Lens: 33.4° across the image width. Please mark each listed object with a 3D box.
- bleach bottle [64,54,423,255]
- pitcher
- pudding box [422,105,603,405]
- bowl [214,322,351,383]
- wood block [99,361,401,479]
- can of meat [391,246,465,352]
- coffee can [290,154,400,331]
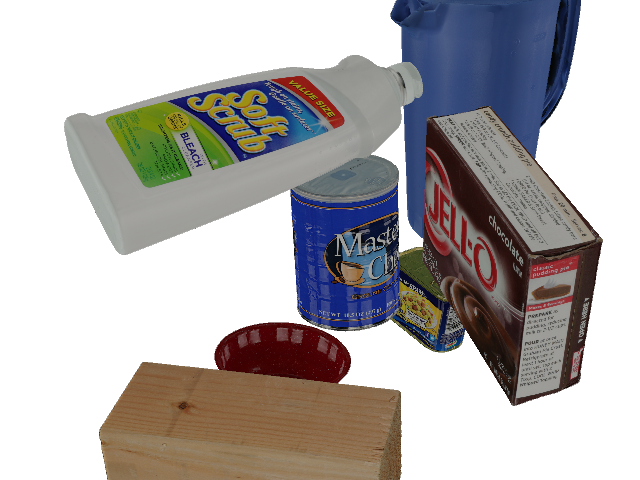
[{"bbox_3d":[-0.045,-0.080,0.758,0.250,0.103,0.068,-23,-25,-17],"label":"bleach bottle"},{"bbox_3d":[0.141,-0.120,0.929,0.149,0.243,0.145,6,33,12],"label":"pitcher"},{"bbox_3d":[0.084,0.004,0.495,0.039,0.090,0.113,-15,41,-13],"label":"pudding box"},{"bbox_3d":[-0.045,0.160,1.269,0.162,0.055,0.162,3,25,-1],"label":"bowl"},{"bbox_3d":[-0.048,0.161,0.801,0.206,0.090,0.090,5,31,13],"label":"wood block"},{"bbox_3d":[0.129,0.070,1.244,0.057,0.084,0.102,-19,41,-33],"label":"can of meat"},{"bbox_3d":[0.024,0.000,1.015,0.103,0.140,0.103,-2,27,1],"label":"coffee can"}]
